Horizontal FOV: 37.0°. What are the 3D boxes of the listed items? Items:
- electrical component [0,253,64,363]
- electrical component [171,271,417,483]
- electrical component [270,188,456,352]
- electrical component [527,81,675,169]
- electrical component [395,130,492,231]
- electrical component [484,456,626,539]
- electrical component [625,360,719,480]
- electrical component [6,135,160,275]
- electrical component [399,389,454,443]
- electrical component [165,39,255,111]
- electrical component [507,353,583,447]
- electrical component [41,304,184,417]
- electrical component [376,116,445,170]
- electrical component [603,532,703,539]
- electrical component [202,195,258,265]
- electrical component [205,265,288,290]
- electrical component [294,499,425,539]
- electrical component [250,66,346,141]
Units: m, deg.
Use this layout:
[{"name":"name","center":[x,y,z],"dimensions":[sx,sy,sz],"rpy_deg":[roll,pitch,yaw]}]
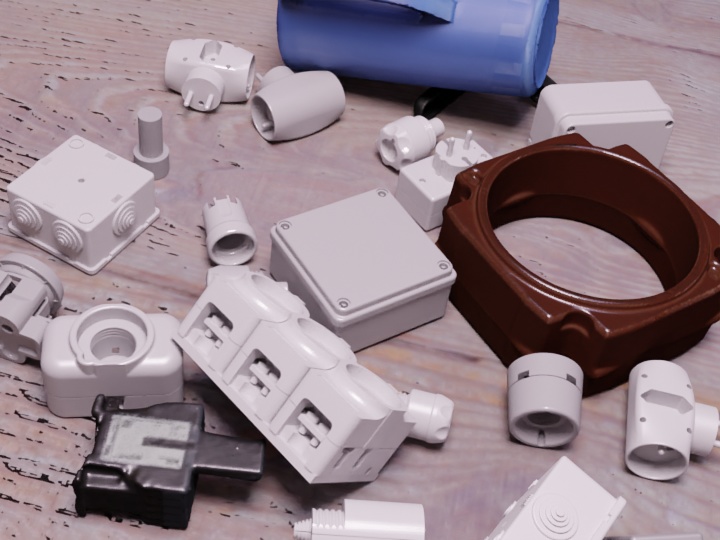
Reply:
[{"name":"electrical component","center":[-0.251,0.025,0.778],"dimensions":[0.078,0.058,0.057],"rpy_deg":[18,50,8]},{"name":"electrical component","center":[-0.042,0.071,0.733],"dimensions":[0.150,0.061,0.089],"rpy_deg":[42,11,27]},{"name":"electrical component","center":[0.000,0.000,0.840],"dimensions":[0.109,0.056,0.108],"rpy_deg":[-20,53,-25]},{"name":"electrical component","center":[0.218,-0.123,0.975],"dimensions":[0.113,0.078,0.057],"rpy_deg":[-5,45,-13]},{"name":"electrical component","center":[0.080,-0.087,0.922],"dimensions":[0.083,0.075,0.047],"rpy_deg":[-24,54,-28]},{"name":"electrical component","center":[0.107,0.172,0.665],"dimensions":[0.048,0.099,0.100],"rpy_deg":[40,53,11]},{"name":"electrical component","center":[0.233,0.112,0.778],"dimensions":[0.079,0.043,0.077],"rpy_deg":[13,46,4]},{"name":"electrical component","center":[-0.223,-0.055,0.865],"dimensions":[0.100,0.048,0.099],"rpy_deg":[27,49,16]},{"name":"electrical component","center":[0.035,0.101,0.765],"dimensions":[0.061,0.035,0.035],"rpy_deg":[13,46,8]},{"name":"electrical component","center":[-0.142,-0.174,0.993],"dimensions":[0.077,0.043,0.079],"rpy_deg":[10,46,1]},{"name":"electrical component","center":[0.133,0.095,0.773],"dimensions":[0.055,0.055,0.047],"rpy_deg":[9,50,0]},{"name":"electrical component","center":[-0.172,0.063,0.752],"dimensions":[0.095,0.059,0.053],"rpy_deg":[-1,47,-9]},{"name":"electrical component","center":[0.049,-0.119,0.970],"dimensions":[0.062,0.043,0.043],"rpy_deg":[-29,57,-31]},{"name":"electrical component","center":[0.184,0.205,0.673],"dimensions":[0.047,0.065,0.076],"rpy_deg":[-1,76,-9]},{"name":"electrical component","center":[-0.106,-0.032,0.867],"dimensions":[0.040,0.040,0.046],"rpy_deg":[-7,47,-15]},{"name":"electrical component","center":[-0.086,0.018,0.820],"dimensions":[0.062,0.043,0.043],"rpy_deg":[0,47,-10]},{"name":"electrical component","center":[-0.002,0.169,0.688],"dimensions":[0.081,0.043,0.043],"rpy_deg":[5,46,-4]},{"name":"electrical component","center":[-0.067,-0.162,0.993],"dimensions":[0.077,0.043,0.079],"rpy_deg":[-24,54,-27]}]
